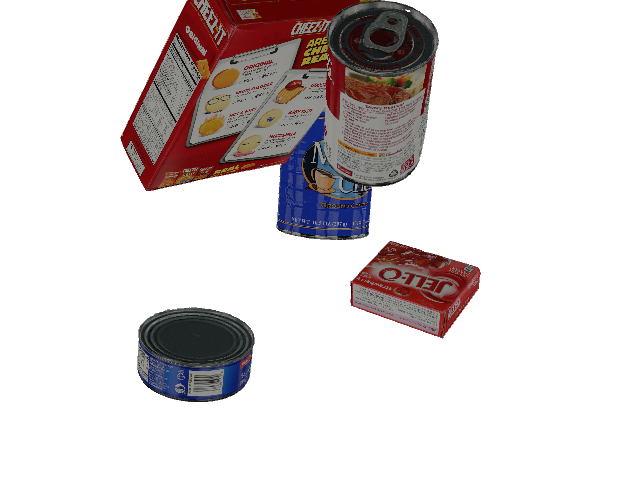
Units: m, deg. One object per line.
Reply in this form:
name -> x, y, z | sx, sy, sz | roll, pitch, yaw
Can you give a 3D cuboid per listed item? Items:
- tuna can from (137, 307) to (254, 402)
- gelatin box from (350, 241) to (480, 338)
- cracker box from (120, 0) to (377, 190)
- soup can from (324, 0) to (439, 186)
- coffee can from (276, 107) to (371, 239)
tuna can -> -0.093, 0.084, 0.793 | 0.086, 0.034, 0.086 | 6, 23, -3
gelatin box -> 0.081, 0.039, 0.907 | 0.089, 0.030, 0.073 | 18, 38, 25
cracker box -> -0.063, -0.143, 0.932 | 0.163, 0.072, 0.214 | -15, -25, -38
soup can -> 0.037, -0.092, 0.683 | 0.068, 0.068, 0.102 | 0, -39, -2
coffee can -> 0.007, -0.079, 1.149 | 0.103, 0.140, 0.103 | 4, 12, -1
